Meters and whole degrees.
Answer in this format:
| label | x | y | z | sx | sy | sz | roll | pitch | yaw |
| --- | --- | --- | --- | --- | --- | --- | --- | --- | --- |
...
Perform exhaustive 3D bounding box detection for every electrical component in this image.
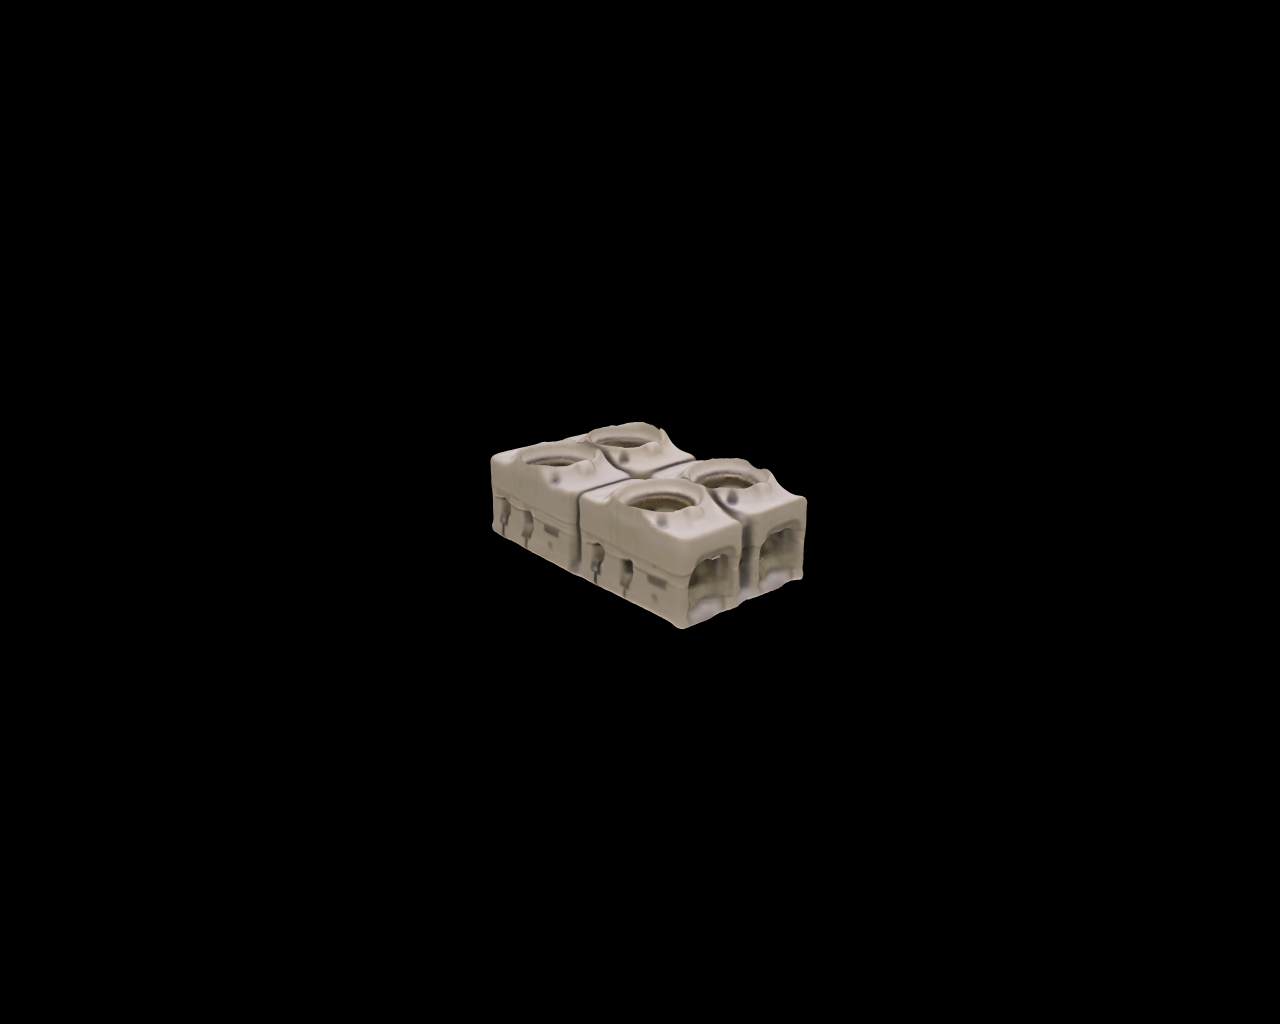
| label | x | y | z | sx | sy | sz | roll | pitch | yaw |
| --- | --- | --- | --- | --- | --- | --- | --- | --- | --- |
| electrical component | 0.001 | -0.003 | 0.650 | 0.105 | 0.060 | 0.186 | -17 | 28 | -37 |
